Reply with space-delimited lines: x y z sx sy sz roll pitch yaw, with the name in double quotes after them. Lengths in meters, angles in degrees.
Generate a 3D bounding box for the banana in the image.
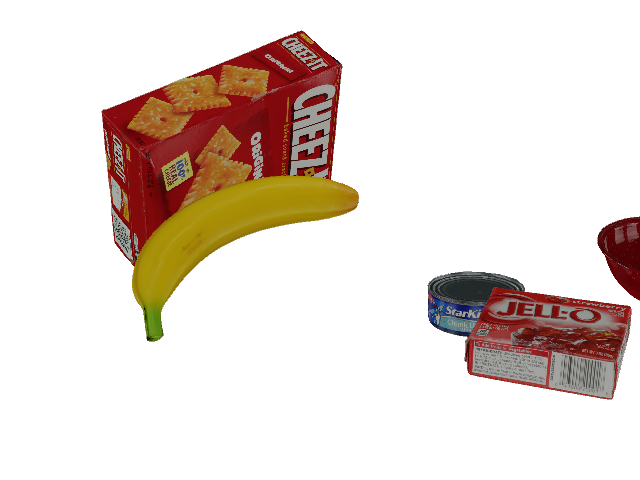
-0.062 -0.004 0.756 0.197 0.069 0.037 -35 -5 -27 "banana"

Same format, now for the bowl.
0.380 0.030 1.159 0.162 0.055 0.162 0 26 0 "bowl"

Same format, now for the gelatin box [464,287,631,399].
0.140 0.060 0.654 0.089 0.030 0.073 8 25 20 "gelatin box"

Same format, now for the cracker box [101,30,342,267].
-0.085 -0.076 0.970 0.213 0.164 0.072 -27 54 -27 "cracker box"

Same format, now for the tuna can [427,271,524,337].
0.138 0.057 0.953 0.086 0.034 0.086 -1 16 0 "tuna can"
